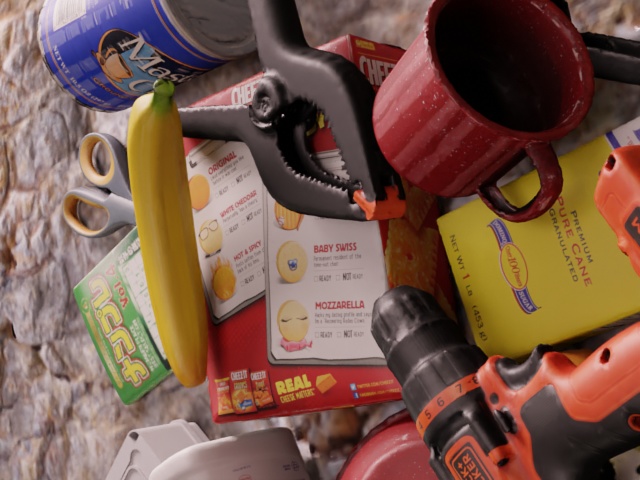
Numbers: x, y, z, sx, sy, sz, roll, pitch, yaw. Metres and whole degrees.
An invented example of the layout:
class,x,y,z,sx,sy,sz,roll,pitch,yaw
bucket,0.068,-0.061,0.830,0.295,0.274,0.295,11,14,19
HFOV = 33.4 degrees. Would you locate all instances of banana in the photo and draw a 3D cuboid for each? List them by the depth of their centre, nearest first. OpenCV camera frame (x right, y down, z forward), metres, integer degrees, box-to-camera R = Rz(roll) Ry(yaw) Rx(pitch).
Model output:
class,x,y,z,sx,sy,sz,roll,pitch,yaw
banana,-0.096,-0.007,0.665,0.069,0.037,0.198,-111,15,-69

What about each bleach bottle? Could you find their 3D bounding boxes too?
class,x,y,z,sx,sy,sz,roll,pitch,yaw
bleach bottle,-0.021,0.248,0.670,0.068,0.102,0.251,-42,62,43

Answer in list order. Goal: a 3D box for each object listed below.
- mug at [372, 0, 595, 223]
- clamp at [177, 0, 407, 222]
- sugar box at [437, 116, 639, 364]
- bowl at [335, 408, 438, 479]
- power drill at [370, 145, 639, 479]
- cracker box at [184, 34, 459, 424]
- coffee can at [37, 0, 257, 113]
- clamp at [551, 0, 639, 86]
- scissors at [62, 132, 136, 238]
class,x,y,z,sx,sy,sz,roll,pitch,yaw
mug,0.083,-0.063,0.541,0.117,0.093,0.082,62,150,11
clamp,-0.019,-0.090,0.616,0.210,0.036,0.165,42,123,35
sugar box,0.151,-0.003,0.552,0.177,0.048,0.093,-30,70,39
bowl,0.067,0.159,0.578,0.162,0.055,0.162,-8,67,20
power drill,0.112,0.048,0.496,0.184,0.057,0.188,57,130,31
cracker box,-0.004,0.001,0.677,0.164,0.071,0.214,-16,78,40
coffee can,-0.119,-0.158,0.758,0.141,0.102,0.103,-15,80,41
clamp,0.127,-0.106,0.570,0.172,0.039,0.120,-33,81,51
scissors,-0.139,-0.037,0.836,0.202,0.016,0.096,3,92,42
